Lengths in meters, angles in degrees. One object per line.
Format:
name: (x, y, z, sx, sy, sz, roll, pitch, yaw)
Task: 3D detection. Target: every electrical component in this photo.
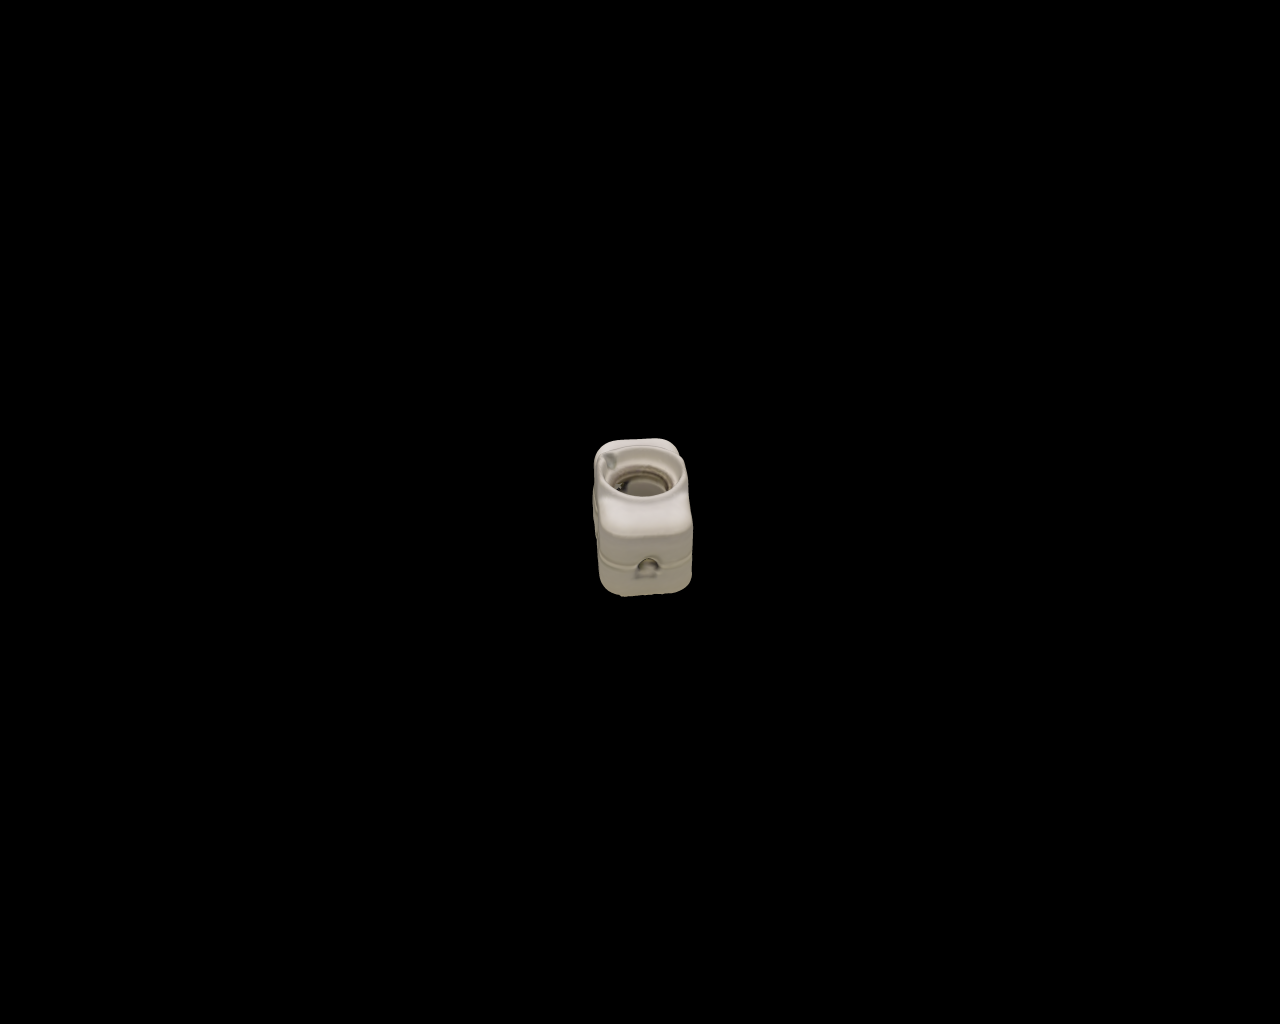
electrical component: (0.001, -0.003, 0.650, 0.054, 0.059, 0.095, -3, 37, -4)
